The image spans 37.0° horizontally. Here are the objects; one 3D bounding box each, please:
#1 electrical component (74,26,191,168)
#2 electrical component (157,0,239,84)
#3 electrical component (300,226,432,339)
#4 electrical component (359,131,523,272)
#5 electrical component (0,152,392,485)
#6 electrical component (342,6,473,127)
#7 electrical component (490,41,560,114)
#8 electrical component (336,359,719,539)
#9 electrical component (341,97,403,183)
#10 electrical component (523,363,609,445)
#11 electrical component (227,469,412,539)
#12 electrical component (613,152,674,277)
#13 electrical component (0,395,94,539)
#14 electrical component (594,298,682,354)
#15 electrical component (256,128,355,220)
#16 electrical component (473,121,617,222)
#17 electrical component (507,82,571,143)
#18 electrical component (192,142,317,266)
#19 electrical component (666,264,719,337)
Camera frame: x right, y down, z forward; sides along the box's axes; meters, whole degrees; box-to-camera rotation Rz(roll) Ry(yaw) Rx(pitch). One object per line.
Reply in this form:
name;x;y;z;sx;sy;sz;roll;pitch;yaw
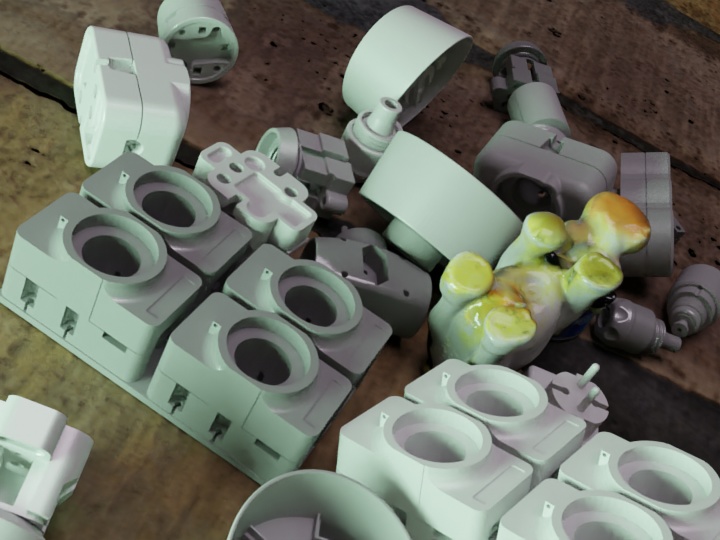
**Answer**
electrical component;-0.147;-0.109;0.696;0.059;0.053;0.095;4;45;-27
electrical component;-0.119;-0.171;0.780;0.055;0.055;0.047;7;41;-26
electrical component;0.000;0.000;0.677;0.077;0.043;0.079;17;37;-17
electrical component;0.048;-0.034;0.705;0.108;0.060;0.108;39;-1;1
electrical component;-0.086;0.021;0.589;0.186;0.060;0.105;34;39;5
electrical component;0.036;-0.148;0.815;0.064;0.099;0.099;38;40;20
electrical component;0.142;-0.166;0.939;0.066;0.048;0.055;13;50;-19
electrical component;0.090;0.117;0.539;0.186;0.060;0.105;24;33;32
electrical component;0.010;-0.094;0.769;0.043;0.062;0.043;17;41;-15
electrical component;0.120;0.086;0.631;0.047;0.076;0.065;23;40;-8
electrical component;-0.021;0.150;0.487;0.099;0.064;0.099;17;41;-15
electrical component;0.206;-0.045;0.845;0.074;0.052;0.138;0;35;14
electrical component;-0.153;0.094;0.464;0.058;0.078;0.057;23;60;-9
electrical component;0.198;0.043;0.758;0.061;0.035;0.035;20;40;-15
electrical component;-0.040;-0.068;0.725;0.055;0.048;0.066;15;41;-29
electrical component;0.134;-0.064;0.800;0.095;0.053;0.059;23;47;20
electrical component;0.151;-0.114;0.890;0.043;0.043;0.081;13;42;-20
electrical component;-0.071;-0.031;0.657;0.078;0.057;0.058;38;40;10
electrical component;0.248;0.026;0.801;0.040;0.040;0.078;37;40;9
